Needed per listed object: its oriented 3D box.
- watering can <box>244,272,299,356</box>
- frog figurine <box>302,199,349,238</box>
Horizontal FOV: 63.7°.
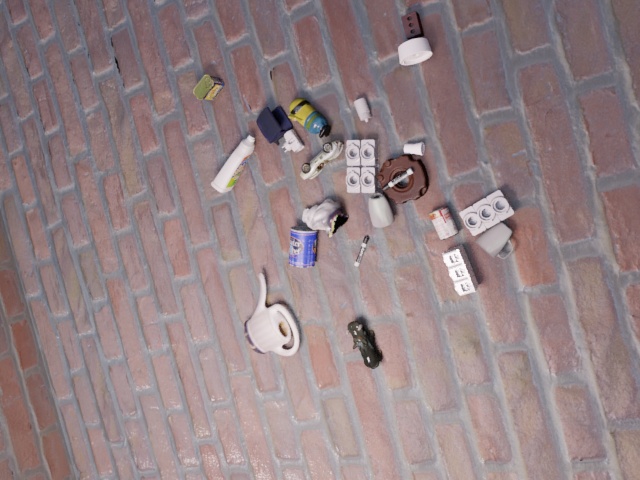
[{"bbox_3d":[-0.216,0.317,2.063,0.222,0.105,0.349,-32,84,26],"label":"watering can"},{"bbox_3d":[0.006,-0.096,1.904,0.161,0.120,0.139,27,76,27],"label":"frog figurine"}]
